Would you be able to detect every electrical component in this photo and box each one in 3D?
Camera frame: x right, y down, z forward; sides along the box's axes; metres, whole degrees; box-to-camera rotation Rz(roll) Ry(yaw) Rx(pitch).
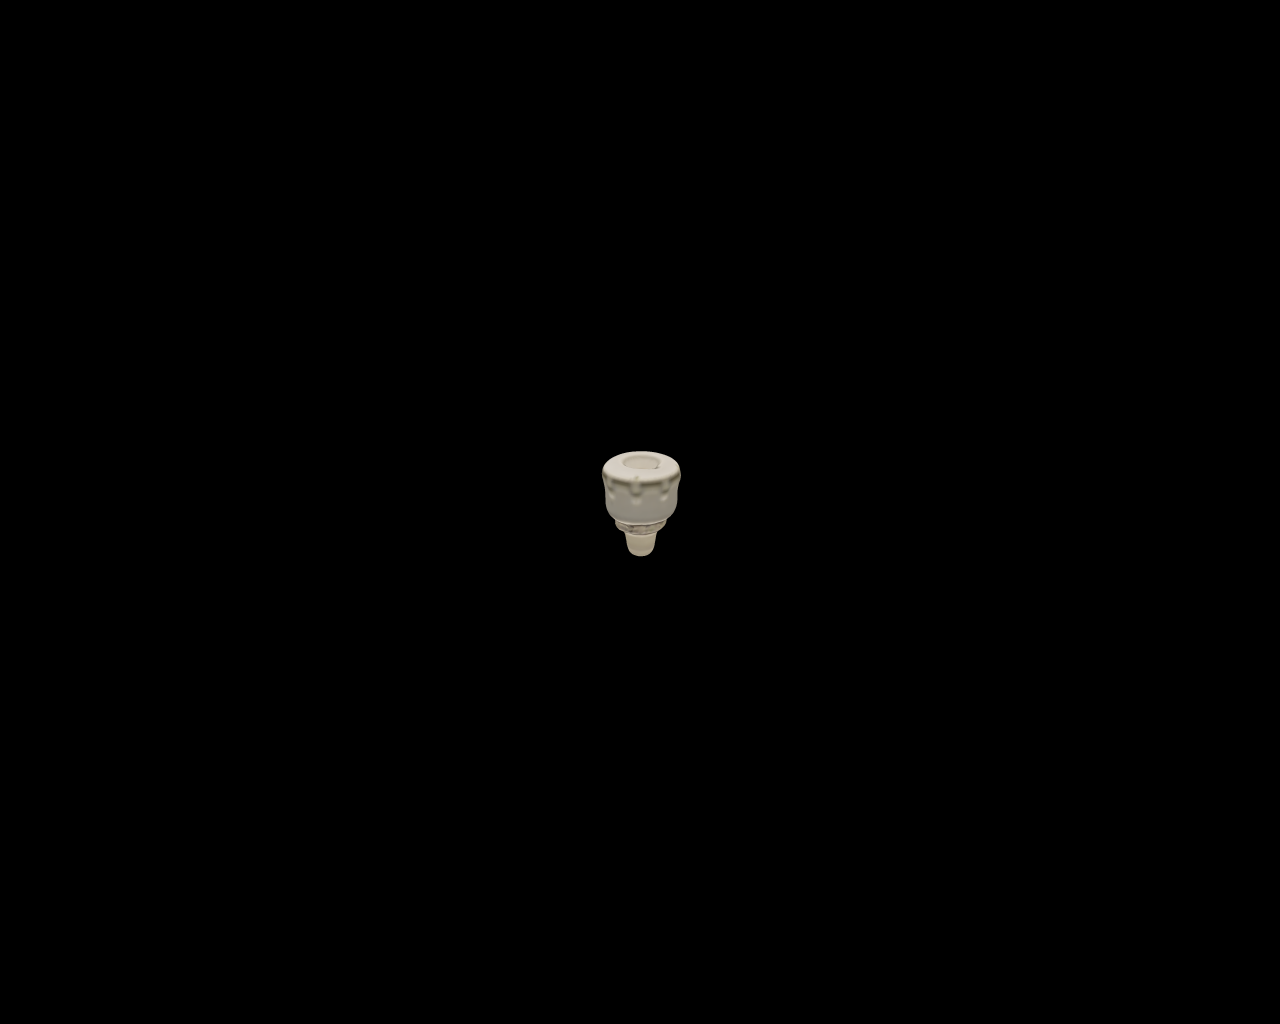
[{"bbox_3d":[0.001,-0.003,0.650,0.048,0.062,0.048,0,22,0],"label":"electrical component"}]
